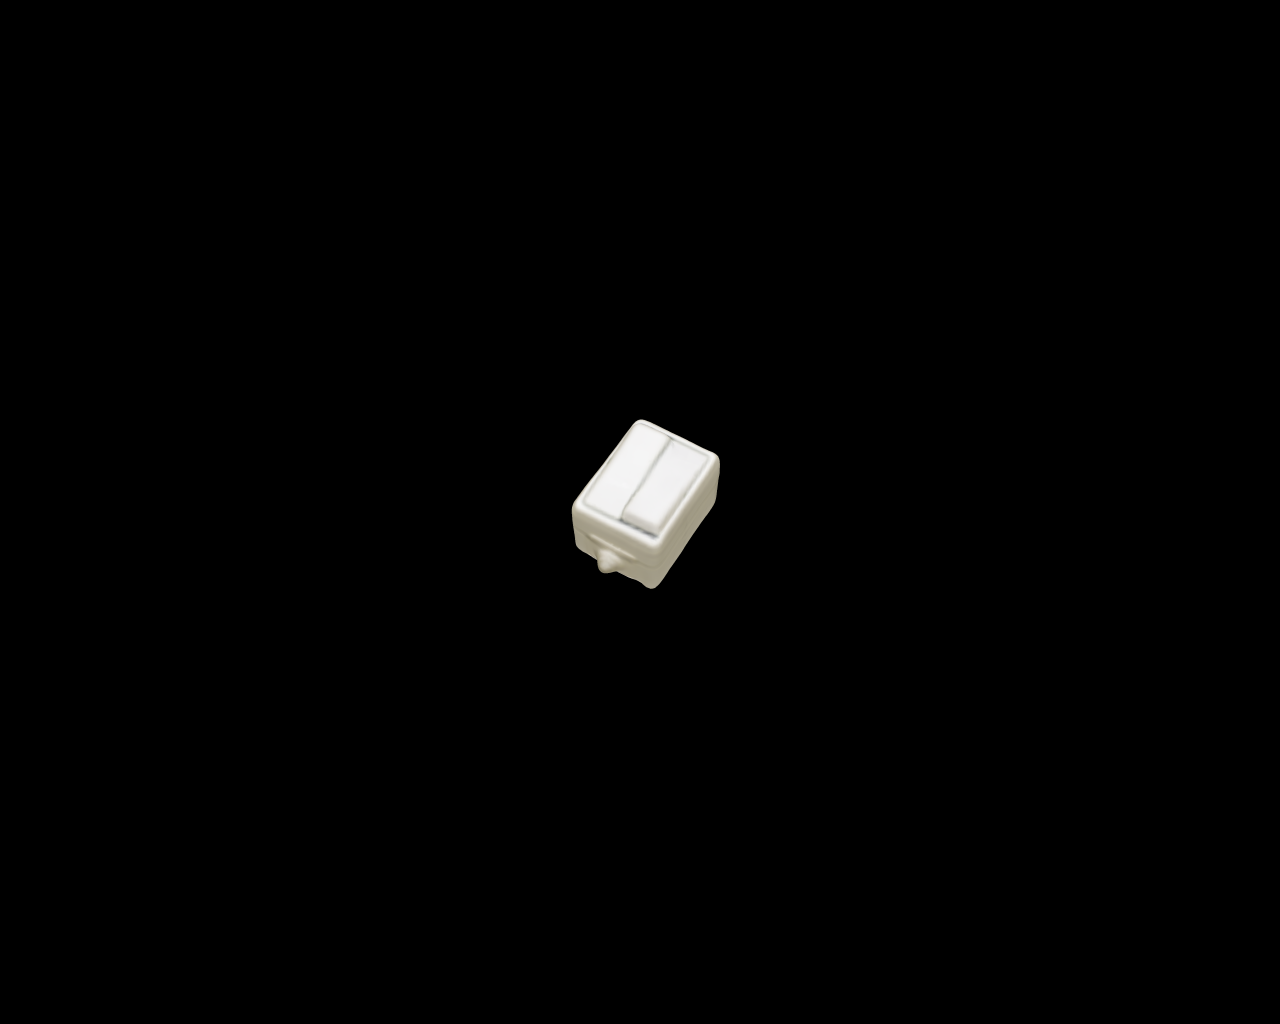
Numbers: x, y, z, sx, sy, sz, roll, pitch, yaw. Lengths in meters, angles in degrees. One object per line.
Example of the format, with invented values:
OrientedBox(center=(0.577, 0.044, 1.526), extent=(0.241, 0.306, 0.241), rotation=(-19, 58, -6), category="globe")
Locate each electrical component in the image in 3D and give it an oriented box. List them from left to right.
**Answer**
OrientedBox(center=(0.001, -0.003, 0.650), extent=(0.062, 0.096, 0.061), rotation=(28, -28, 16), category="electrical component")
